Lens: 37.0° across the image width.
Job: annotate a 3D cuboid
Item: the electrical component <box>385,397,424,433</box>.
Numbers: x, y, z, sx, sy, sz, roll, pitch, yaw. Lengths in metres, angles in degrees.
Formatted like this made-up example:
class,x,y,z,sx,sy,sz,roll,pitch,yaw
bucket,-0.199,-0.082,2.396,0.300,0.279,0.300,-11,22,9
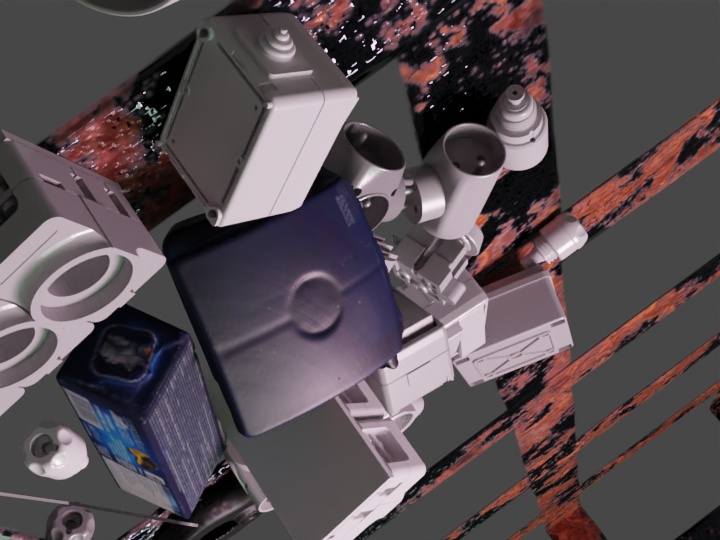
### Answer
class,x,y,z,sx,sy,sz,roll,pitch,yaw
electrical component,0.011,0.120,0.960,0.053,0.059,0.095,-47,155,21

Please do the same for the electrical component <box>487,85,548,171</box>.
class,x,y,z,sx,sy,sz,roll,pitch,yaw
electrical component,0.104,-0.097,0.711,0.040,0.040,0.078,-35,157,-5

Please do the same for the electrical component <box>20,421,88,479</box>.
class,x,y,z,sx,sy,sz,roll,pitch,yaw
electrical component,-0.195,0.120,0.702,0.035,0.035,0.061,-36,159,-4

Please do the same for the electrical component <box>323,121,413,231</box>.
class,x,y,z,sx,sy,sz,roll,pitch,yaw
electrical component,0.001,-0.047,0.653,0.079,0.044,0.077,-5,141,-47

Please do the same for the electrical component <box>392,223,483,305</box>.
class,x,y,z,sx,sy,sz,roll,pitch,yaw
electrical component,0.057,-0.014,0.779,0.055,0.066,0.048,-53,159,-14

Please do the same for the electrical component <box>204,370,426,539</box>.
class,x,y,z,sx,sy,sz,roll,pitch,yaw
electrical component,-0.034,0.112,0.765,0.089,0.150,0.062,-46,155,19

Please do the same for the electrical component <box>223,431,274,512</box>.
class,x,y,z,sx,sy,sz,roll,pitch,yaw
electrical component,-0.084,0.141,0.843,0.044,0.077,0.079,-32,156,-11

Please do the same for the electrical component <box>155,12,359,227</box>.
class,x,y,z,sx,sy,sz,roll,pitch,yaw
electrical component,-0.045,-0.077,0.511,0.061,0.061,0.096,-16,149,-40

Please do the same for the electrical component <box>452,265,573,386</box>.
class,x,y,z,sx,sy,sz,roll,pitch,yaw
electrical component,0.132,0.053,0.978,0.109,0.056,0.108,-22,158,7

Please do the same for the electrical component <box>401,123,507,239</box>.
class,x,y,z,sx,sy,sz,roll,pitch,yaw
electrical component,0.050,-0.053,0.714,0.079,0.043,0.077,-17,155,-20

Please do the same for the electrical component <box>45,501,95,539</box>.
class,x,y,z,sx,sy,sz,roll,pitch,yaw
electrical component,-0.222,0.202,0.816,0.035,0.035,0.061,-21,154,-33

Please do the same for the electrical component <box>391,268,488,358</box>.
class,x,y,z,sx,sy,sz,roll,pitch,yaw
electrical component,0.067,0.041,0.890,0.062,0.061,0.096,-32,156,-12

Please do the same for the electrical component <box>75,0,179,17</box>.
class,x,y,z,sx,sy,sz,roll,pitch,yaw
electrical component,-0.073,-0.131,0.334,0.064,0.099,0.099,-29,156,-33

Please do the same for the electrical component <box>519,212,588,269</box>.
class,x,y,z,sx,sy,sz,roll,pitch,yaw
electrical component,0.169,-0.022,0.950,0.061,0.035,0.035,-37,157,7

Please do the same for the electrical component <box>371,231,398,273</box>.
class,x,y,z,sx,sy,sz,roll,pitch,yaw
electrical component,0.000,0.000,0.748,0.040,0.040,0.046,-2,133,-53

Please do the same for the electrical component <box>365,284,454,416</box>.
class,x,y,z,sx,sy,sz,roll,pitch,yaw
electrical component,0.018,0.052,0.820,0.062,0.096,0.061,-28,127,-21

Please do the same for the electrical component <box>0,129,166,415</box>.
class,x,y,z,sx,sy,sz,roll,pitch,yaw
electrical component,-0.177,0.018,0.504,0.150,0.061,0.089,-41,156,10
